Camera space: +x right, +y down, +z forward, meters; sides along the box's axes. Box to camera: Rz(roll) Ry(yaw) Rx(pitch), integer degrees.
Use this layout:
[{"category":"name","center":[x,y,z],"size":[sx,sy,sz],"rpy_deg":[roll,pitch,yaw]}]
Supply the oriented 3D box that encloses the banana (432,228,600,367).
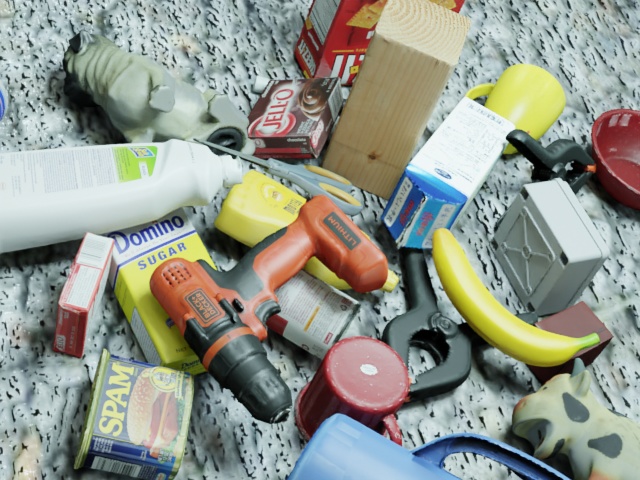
[{"category":"banana","center":[0.177,0.068,1.066],"size":[0.198,0.037,0.069],"rpy_deg":[37,68,15]}]

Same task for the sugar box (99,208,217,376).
[{"category":"sugar box","center":[-0.143,0.046,1.015],"size":[0.093,0.048,0.176],"rpy_deg":[-14,59,-30]}]

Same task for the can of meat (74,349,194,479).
[{"category":"can of meat","center":[-0.157,0.152,0.912],"size":[0.084,0.058,0.102],"rpy_deg":[15,48,-12]}]

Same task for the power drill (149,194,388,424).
[{"category":"power drill","center":[-0.033,0.054,0.950],"size":[0.187,0.057,0.184],"rpy_deg":[-31,63,-22]}]

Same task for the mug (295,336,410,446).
[{"category":"mug","center":[0.037,0.150,0.968],"size":[0.093,0.082,0.117],"rpy_deg":[-14,57,-30]}]

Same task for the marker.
[{"category":"marker","center":[-0.019,-0.171,1.263],"size":[0.121,0.020,0.020],"rpy_deg":[13,48,-10]}]

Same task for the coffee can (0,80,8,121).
[{"category":"coffee can","center":[-0.372,-0.102,1.015],"size":[0.102,0.103,0.140],"rpy_deg":[19,48,-5]}]

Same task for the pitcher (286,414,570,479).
[{"category":"pitcher","center":[0.092,0.239,0.878],"size":[0.243,0.145,0.149],"rpy_deg":[31,47,10]}]

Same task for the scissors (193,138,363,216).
[{"category":"scissors","center":[-0.032,-0.064,1.113],"size":[0.201,0.016,0.096],"rpy_deg":[10,27,-44]}]

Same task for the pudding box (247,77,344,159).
[{"category":"pudding box","center":[-0.031,-0.136,1.191],"size":[0.090,0.039,0.113],"rpy_deg":[2,41,22]}]

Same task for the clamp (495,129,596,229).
[{"category":"clamp","center":[0.263,-0.085,1.241],"size":[0.039,0.120,0.171],"rpy_deg":[25,36,38]}]

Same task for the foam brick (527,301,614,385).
[{"category":"foam brick","center":[0.254,0.108,1.107],"size":[0.078,0.051,0.053],"rpy_deg":[-19,60,-33]}]

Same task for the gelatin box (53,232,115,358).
[{"category":"gelatin box","center":[-0.215,0.050,0.965],"size":[0.030,0.073,0.089],"rpy_deg":[16,48,-6]}]

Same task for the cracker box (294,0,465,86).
[{"category":"cracker box","center":[0.080,-0.277,1.258],"size":[0.164,0.214,0.072],"rpy_deg":[-6,56,-24]}]

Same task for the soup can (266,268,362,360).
[{"category":"soup can","center":[-0.019,0.064,1.030],"size":[0.102,0.069,0.068],"rpy_deg":[31,47,6]}]

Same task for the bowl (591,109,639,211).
[{"category":"bowl","center":[0.399,-0.088,1.325],"size":[0.162,0.055,0.162],"rpy_deg":[11,49,-12]}]

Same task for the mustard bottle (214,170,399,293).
[{"category":"mustard bottle","center":[-0.007,0.001,1.093],"size":[0.191,0.058,0.096],"rpy_deg":[29,28,4]}]

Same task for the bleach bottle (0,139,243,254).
[{"category":"bleach bottle","center":[-0.197,-0.046,1.005],"size":[0.250,0.068,0.102],"rpy_deg":[-7,46,-12]}]

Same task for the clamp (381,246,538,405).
[{"category":"clamp","center":[0.130,0.097,1.080],"size":[0.164,0.036,0.209],"rpy_deg":[27,44,4]}]

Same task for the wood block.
[{"category":"wood block","center":[0.078,-0.155,1.158],"size":[0.091,0.206,0.090],"rpy_deg":[23,47,-1]}]
